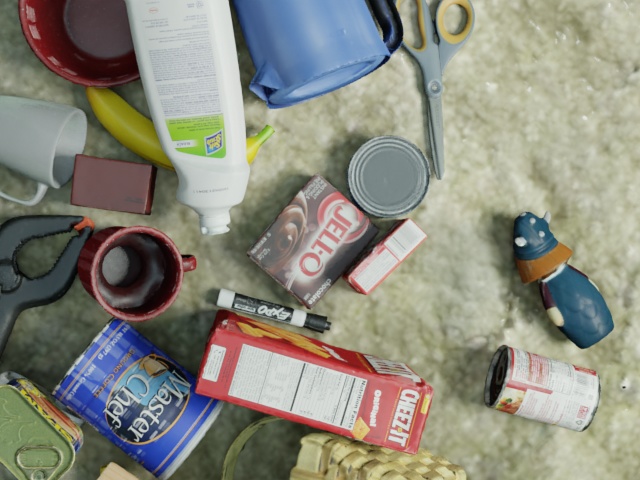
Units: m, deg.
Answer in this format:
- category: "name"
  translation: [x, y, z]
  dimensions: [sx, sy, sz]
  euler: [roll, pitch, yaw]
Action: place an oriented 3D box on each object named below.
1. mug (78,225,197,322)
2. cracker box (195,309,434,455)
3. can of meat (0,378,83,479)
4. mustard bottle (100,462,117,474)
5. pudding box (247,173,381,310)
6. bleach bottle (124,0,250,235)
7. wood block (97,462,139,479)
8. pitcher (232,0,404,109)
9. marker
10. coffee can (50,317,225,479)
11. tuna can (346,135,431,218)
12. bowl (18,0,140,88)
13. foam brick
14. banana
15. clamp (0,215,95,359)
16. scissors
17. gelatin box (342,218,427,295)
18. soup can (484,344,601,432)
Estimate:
- category: "mug"
  translation: [-0.181, 0.027, 1.061]
  dimensions: [0.117, 0.082, 0.093]
  euler: [-11, 100, -25]
- category: "cracker box"
  translation: [-0.009, 0.133, 1.039]
  dimensions: [0.213, 0.164, 0.072]
  euler: [16, 91, -4]
- category: "can of meat"
  translation: [-0.273, 0.179, 1.004]
  dimensions: [0.057, 0.084, 0.102]
  euler: [-45, 93, -3]
- category: "mustard bottle"
  translation: [-0.182, 0.317, 1.078]
  dimensions: [0.096, 0.058, 0.191]
  euler: [-19, 91, -13]
- category: "pudding box"
  translation: [-0.007, 0.001, 1.101]
  dimensions: [0.090, 0.039, 0.113]
  euler: [41, 87, -3]
- category: "bleach bottle"
  translation: [-0.125, -0.129, 1.033]
  dimensions: [0.102, 0.068, 0.251]
  euler: [-3, 105, 11]
- category: "wood block"
  translation: [-0.137, 0.309, 0.981]
  dimensions: [0.206, 0.091, 0.090]
  euler: [32, 53, 6]
- category: "pitcher"
  translation: [-0.024, -0.265, 1.063]
  dimensions: [0.145, 0.149, 0.243]
  euler: [-22, 89, 17]
- category: "marker"
  translation: [-0.047, 0.074, 1.108]
  dimensions: [0.121, 0.020, 0.020]
  euler: [15, 89, -4]
- category: "coffee can"
  translation: [-0.179, 0.156, 1.057]
  dimensions: [0.140, 0.103, 0.103]
  euler: [39, 87, -3]
- category: "tuna can"
  translation: [0.070, -0.065, 1.109]
  dimensions: [0.086, 0.034, 0.086]
  euler: [0, 90, -4]
- category: "bowl"
  translation: [-0.218, -0.231, 1.078]
  dimensions: [0.162, 0.055, 0.162]
  euler: [0, 90, -4]
- category: "foam brick"
  translation: [-0.208, -0.055, 1.081]
  dimensions: [0.078, 0.051, 0.053]
  euler: [8, 90, -4]
- category: "banana"
  translation: [-0.150, -0.105, 1.094]
  dimensions: [0.197, 0.037, 0.069]
  euler: [14, 74, -5]
- category: "clamp"
  translation: [-0.314, 0.049, 1.079]
  dimensions: [0.210, 0.036, 0.164]
  euler: [-28, 93, -6]
- category: "scissors"
  translation: [0.135, -0.173, 1.124]
  dimensions: [0.096, 0.016, 0.202]
  euler: [-19, 92, -4]
- category: "gelatin box"
  translation: [0.064, 0.017, 1.090]
  dimensions: [0.089, 0.073, 0.030]
  euler: [-44, 92, -2]
- category: "soup can"
  translation: [0.230, 0.154, 1.104]
  dimensions: [0.102, 0.068, 0.068]
  euler: [16, 89, -5]
